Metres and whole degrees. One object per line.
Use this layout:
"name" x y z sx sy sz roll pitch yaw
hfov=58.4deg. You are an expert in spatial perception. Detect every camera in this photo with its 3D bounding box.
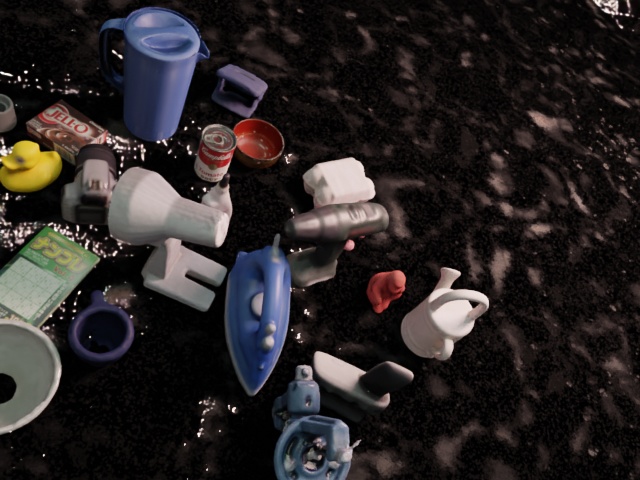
"camera" -0.381 -0.107 1.020 0.143 0.100 0.136 2 59 -22

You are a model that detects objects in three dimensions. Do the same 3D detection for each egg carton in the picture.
"egg carton" 0.041 -0.118 1.230 0.151 0.069 0.107 -16 67 -31

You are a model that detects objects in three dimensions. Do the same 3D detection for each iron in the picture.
"iron" -0.093 0.120 0.975 0.119 0.141 0.258 10 56 -18

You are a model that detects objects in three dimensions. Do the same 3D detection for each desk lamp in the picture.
"desk lamp" -0.241 -0.004 0.945 0.203 0.213 0.118 25 53 -7

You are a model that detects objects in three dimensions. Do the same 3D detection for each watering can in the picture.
"watering can" 0.236 0.135 1.076 0.101 0.194 0.172 -3 61 -25

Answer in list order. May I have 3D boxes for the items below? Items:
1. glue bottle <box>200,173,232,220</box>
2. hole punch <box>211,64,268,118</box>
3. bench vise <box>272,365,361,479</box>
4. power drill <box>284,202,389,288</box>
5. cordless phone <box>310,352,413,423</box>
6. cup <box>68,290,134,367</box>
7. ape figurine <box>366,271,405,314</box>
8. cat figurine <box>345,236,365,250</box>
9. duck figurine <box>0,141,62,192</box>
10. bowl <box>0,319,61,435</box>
"glue bottle" -0.187 -0.066 1.033 0.078 0.173 0.037 -32 76 -35
"hole punch" -0.176 -0.345 1.266 0.109 0.091 0.101 27 53 -5
"bench vise" -0.019 0.286 0.854 0.122 0.219 0.207 -12 65 -29
"power drill" 0.010 0.004 1.052 0.230 0.208 0.075 -17 67 -31
"cordless phone" 0.065 0.222 0.952 0.148 0.185 0.094 24 53 -7
"cup" -0.339 0.145 0.882 0.092 0.095 0.117 -6 62 -26
"ape figurine" 0.136 0.092 1.124 0.078 0.092 0.076 2 59 -22
"cat figurine" 0.057 -0.038 1.156 0.128 0.117 0.067 11 56 -17
"duck figurine" -0.504 -0.138 0.996 0.105 0.086 0.077 -27 73 -34
"bowl" -0.456 0.201 0.809 0.168 0.074 0.167 11 56 -17
